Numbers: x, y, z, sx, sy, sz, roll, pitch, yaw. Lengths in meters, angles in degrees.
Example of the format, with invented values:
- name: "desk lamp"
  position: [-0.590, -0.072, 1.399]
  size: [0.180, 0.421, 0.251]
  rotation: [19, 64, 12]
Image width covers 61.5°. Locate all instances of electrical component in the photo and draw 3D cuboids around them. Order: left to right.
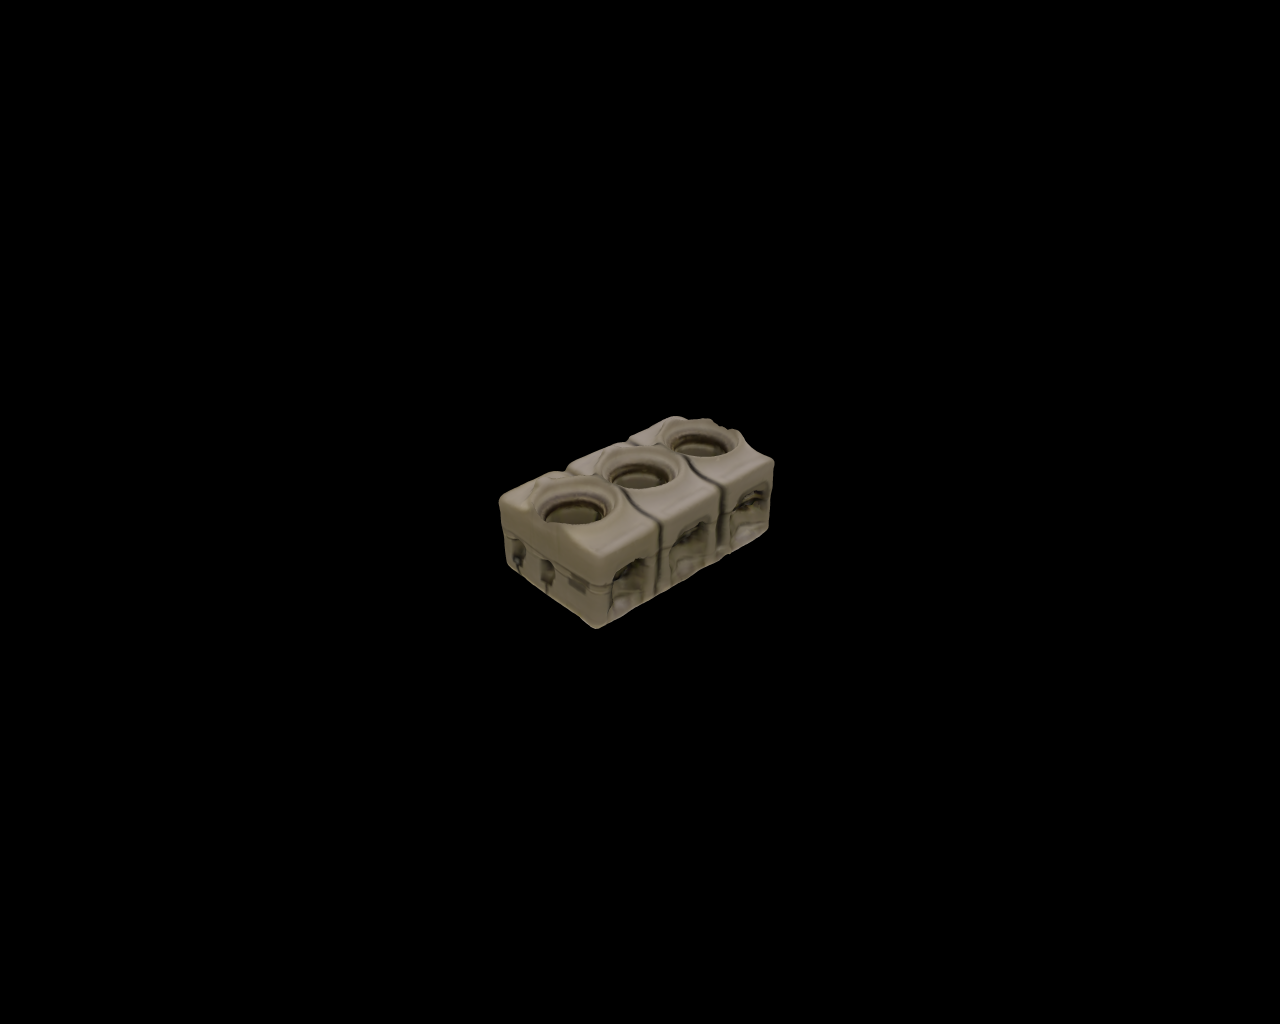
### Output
- name: "electrical component"
  position: [0.001, -0.003, 0.650]
  size: [0.150, 0.061, 0.089]
  rotation: [-27, 42, -36]
